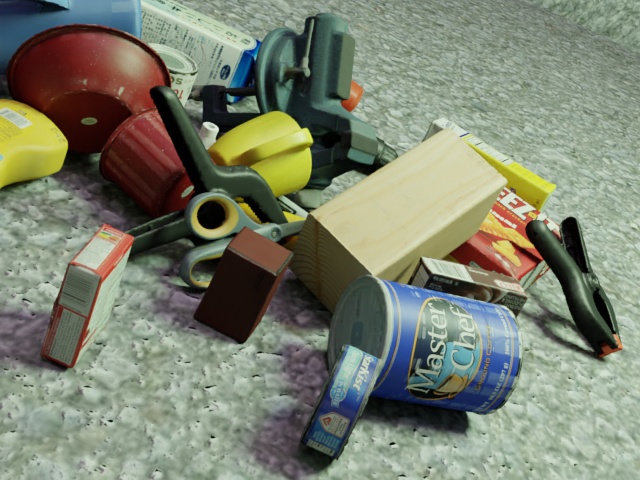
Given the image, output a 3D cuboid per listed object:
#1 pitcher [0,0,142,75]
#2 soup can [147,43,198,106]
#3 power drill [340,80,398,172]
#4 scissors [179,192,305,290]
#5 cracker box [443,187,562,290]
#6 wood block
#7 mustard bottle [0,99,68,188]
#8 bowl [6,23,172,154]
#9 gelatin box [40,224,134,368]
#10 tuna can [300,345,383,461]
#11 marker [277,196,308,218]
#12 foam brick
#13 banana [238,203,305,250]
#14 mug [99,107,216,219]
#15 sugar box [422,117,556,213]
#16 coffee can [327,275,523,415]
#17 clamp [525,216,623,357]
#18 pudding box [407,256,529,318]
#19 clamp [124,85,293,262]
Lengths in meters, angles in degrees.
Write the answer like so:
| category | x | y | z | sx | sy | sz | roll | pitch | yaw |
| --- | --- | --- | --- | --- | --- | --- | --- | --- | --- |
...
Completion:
| category | x | y | z | sx | sy | sz | roll | pitch | yaw |
| --- | --- | --- | --- | --- | --- | --- | --- | --- | --- |
| pitcher | -0.305 | -0.229 | 1.071 | 0.242 | 0.145 | 0.149 | -6 | 44 | -20 |
| soup can | -0.179 | -0.153 | 1.158 | 0.068 | 0.102 | 0.068 | 21 | 26 | -11 |
| power drill | 0.023 | -0.168 | 1.405 | 0.184 | 0.057 | 0.187 | 33 | 20 | -16 |
| scissors | -0.056 | -0.021 | 1.006 | 0.016 | 0.096 | 0.201 | 10 | 32 | 45 |
| cracker box | 0.181 | -0.007 | 1.233 | 0.164 | 0.072 | 0.213 | 39 | 29 | 15 |
| wood block | 0.078 | -0.017 | 1.054 | 0.205 | 0.091 | 0.090 | -33 | 70 | -35 |
| mustard bottle | -0.315 | -0.074 | 0.940 | 0.096 | 0.058 | 0.191 | 31 | 26 | 12 |
| bowl | -0.226 | -0.134 | 1.045 | 0.161 | 0.162 | 0.055 | 13 | 50 | -25 |
| gelatin box | -0.177 | 0.042 | 0.810 | 0.030 | 0.089 | 0.073 | 23 | 26 | 0 |
| tuna can | 0.016 | 0.126 | 0.832 | 0.034 | 0.086 | 0.086 | 25 | 26 | 2 |
| marker | -0.058 | -0.051 | 1.170 | 0.121 | 0.020 | 0.020 | 37 | 28 | 22 |
| foam brick | -0.066 | 0.039 | 0.930 | 0.053 | 0.078 | 0.051 | 29 | 25 | 3 |
| banana | 0.003 | 0.004 | 1.110 | 0.197 | 0.037 | 0.070 | 19 | -3 | -21 |
| mug | -0.149 | -0.069 | 1.052 | 0.081 | 0.093 | 0.117 | 43 | 17 | 22 |
| sugar box | 0.201 | -0.072 | 1.357 | 0.176 | 0.093 | 0.048 | 32 | 26 | 15 |
| coffee can | 0.091 | 0.094 | 0.938 | 0.140 | 0.103 | 0.103 | 13 | 29 | -25 |
| clamp | 0.284 | 0.047 | 1.187 | 0.120 | 0.039 | 0.171 | 3 | 60 | -47 |
| pudding box | 0.132 | 0.070 | 1.035 | 0.113 | 0.090 | 0.039 | 15 | 26 | -20 |
| clamp | -0.112 | -0.026 | 0.993 | 0.209 | 0.164 | 0.036 | 32 | -7 | -42 |
